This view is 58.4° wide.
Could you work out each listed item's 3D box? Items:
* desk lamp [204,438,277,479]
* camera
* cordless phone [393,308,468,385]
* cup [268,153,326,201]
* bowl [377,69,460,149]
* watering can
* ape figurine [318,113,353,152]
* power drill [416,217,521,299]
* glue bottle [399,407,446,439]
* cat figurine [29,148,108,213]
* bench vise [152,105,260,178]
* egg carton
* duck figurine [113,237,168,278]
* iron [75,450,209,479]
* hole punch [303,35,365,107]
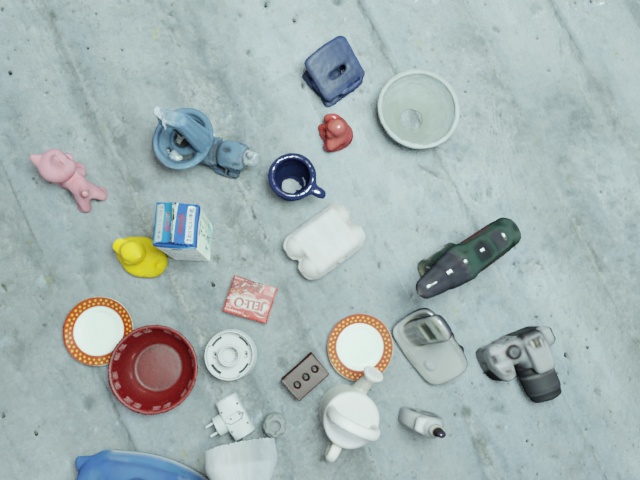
[{"bbox_3d":[-0.122,0.429,0.976,0.118,0.213,0.203,-10,83,-6],"label":"desk lamp"},{"bbox_3d":[0.399,0.247,1.102,0.143,0.100,0.137,-21,84,-7],"label":"camera"},{"bbox_3d":[0.216,0.196,1.051,0.094,0.185,0.147,-38,86,-8],"label":"cordless phone"},{"bbox_3d":[-0.043,-0.108,1.118,0.118,0.095,0.092,29,81,0],"label":"cup"},{"bbox_3d":[0.195,-0.257,1.169,0.167,0.074,0.167,1,82,-5],"label":"bowl"},{"bbox_3d":[0.055,0.309,1.017,0.101,0.194,0.173,6,81,-4],"label":"watering can"},{"bbox_3d":[0.031,-0.217,1.141,0.076,0.092,0.078,19,81,-1],"label":"ape figurine"},{"bbox_3d":[0.254,0.044,1.064,0.230,0.208,0.075,-33,86,-8],"label":"power drill"},{"bbox_3d":[0.195,0.336,1.036,0.078,0.173,0.037,14,81,-2],"label":"glue bottle"},{"bbox_3d":[-0.473,-0.120,1.073,0.128,0.117,0.067,45,81,3],"label":"cat figurine"},{"bbox_3d":[-0.217,-0.193,1.053,0.207,0.219,0.121,-2,82,-5],"label":"bench vise"},{"bbox_3d":[0.010,0.004,1.120,0.150,0.069,0.107,-38,86,-9],"label":"egg carton"},{"bbox_3d":[-0.342,0.029,1.079,0.104,0.086,0.077,28,81,0],"label":"duck figurine"},{"bbox_3d":[-0.312,0.443,0.995,0.258,0.141,0.119,5,81,-4],"label":"iron"},{"bbox_3d":[0.031,-0.341,1.159,0.109,0.091,0.101,-38,86,-9],"label":"hole punch"}]
